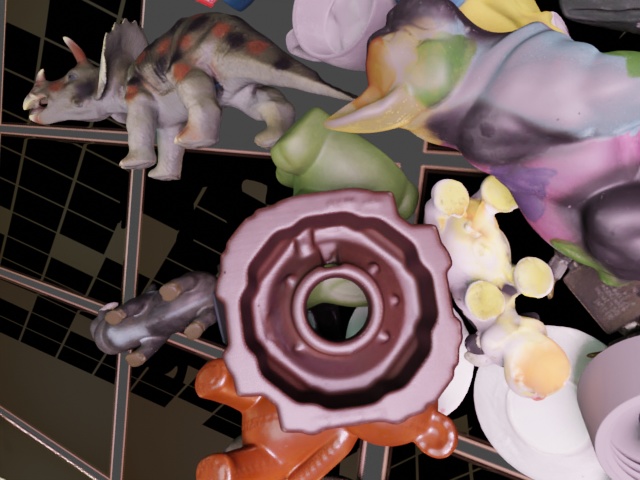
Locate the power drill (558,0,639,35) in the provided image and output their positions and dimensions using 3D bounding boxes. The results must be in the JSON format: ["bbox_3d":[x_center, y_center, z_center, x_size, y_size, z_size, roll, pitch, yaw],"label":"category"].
[{"bbox_3d":[0.226,-0.161,0.276,0.232,0.207,0.086,27,106,43],"label":"power drill"}]

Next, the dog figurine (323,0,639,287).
[{"bbox_3d":[0.117,-0.064,0.346,0.219,0.108,0.191,0,108,20],"label":"dog figurine"}]

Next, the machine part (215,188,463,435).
[{"bbox_3d":[0.012,0.049,0.388,0.179,0.056,0.179,0,83,-2],"label":"machine part"}]

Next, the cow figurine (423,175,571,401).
[{"bbox_3d":[0.128,0.039,0.417,0.068,0.098,0.167,-13,75,-8],"label":"cow figurine"}]

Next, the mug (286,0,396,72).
[{"bbox_3d":[0.032,-0.180,0.468,0.110,0.107,0.081,-21,78,38],"label":"mug"}]

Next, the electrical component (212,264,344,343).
[{"bbox_3d":[-0.051,0.067,0.564,0.134,0.058,0.115,-22,77,33],"label":"electrical component"}]

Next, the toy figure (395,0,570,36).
[{"bbox_3d":[0.111,-0.171,0.403,0.180,0.082,0.089,43,131,-9],"label":"toy figure"}]

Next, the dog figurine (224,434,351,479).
[{"bbox_3d":[-0.003,0.246,0.522,0.172,0.121,0.191,-29,53,-2],"label":"dog figurine"}]

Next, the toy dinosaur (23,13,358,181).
[{"bbox_3d":[-0.140,-0.178,0.588,0.405,0.131,0.192,-9,87,28],"label":"toy dinosaur"}]

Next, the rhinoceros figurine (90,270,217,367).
[{"bbox_3d":[-0.199,0.087,0.638,0.190,0.112,0.073,-24,106,20],"label":"rhinoceros figurine"}]

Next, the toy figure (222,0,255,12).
[{"bbox_3d":[-0.057,-0.314,0.553,0.058,0.064,0.154,34,110,-10],"label":"toy figure"}]

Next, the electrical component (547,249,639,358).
[{"bbox_3d":[0.213,0.037,0.387,0.078,0.045,0.102,-38,71,31],"label":"electrical component"}]

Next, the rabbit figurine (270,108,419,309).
[{"bbox_3d":[-0.001,-0.001,0.482,0.159,0.121,0.170,35,84,-9],"label":"rabbit figurine"}]

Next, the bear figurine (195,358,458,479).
[{"bbox_3d":[0.003,0.144,0.456,0.196,0.132,0.120,-27,55,33],"label":"bear figurine"}]
